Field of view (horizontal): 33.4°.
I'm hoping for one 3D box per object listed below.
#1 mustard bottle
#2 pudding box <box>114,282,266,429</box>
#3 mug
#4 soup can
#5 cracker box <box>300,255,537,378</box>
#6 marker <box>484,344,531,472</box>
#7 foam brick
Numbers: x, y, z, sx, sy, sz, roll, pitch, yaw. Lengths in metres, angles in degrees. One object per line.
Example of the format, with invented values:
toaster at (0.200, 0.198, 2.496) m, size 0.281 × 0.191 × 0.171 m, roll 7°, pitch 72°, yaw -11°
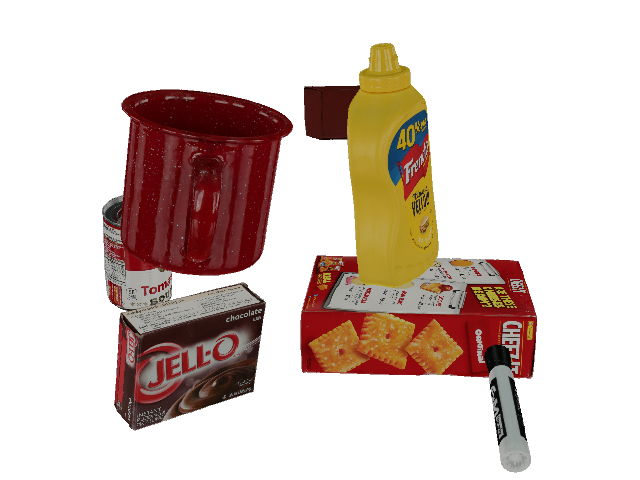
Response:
mustard bottle at (0.058, -0.065, 0.873) m, size 0.058 × 0.191 × 0.096 m, roll 7°, pitch 26°, yaw 31°
pudding box at (-0.101, 0.088, 0.826) m, size 0.113 × 0.090 × 0.039 m, roll -15°, pitch 39°, yaw -35°
mug at (-0.065, -0.028, 0.581) m, size 0.093 × 0.081 × 0.117 m, roll 5°, pitch 21°, yaw -13°
soup can at (-0.185, 0.013, 1.081) m, size 0.068 × 0.102 × 0.068 m, roll 2°, pitch 30°, yaw -2°
cracker box at (0.093, 0.073, 1.043) m, size 0.214 × 0.072 × 0.164 m, roll 2°, pitch 18°, yaw 4°
marker at (0.125, 0.109, 0.718) m, size 0.020 × 0.020 × 0.121 m, roll 0°, pitch 29°, yaw 3°
foam brick at (0.028, -0.130, 1.088) m, size 0.078 × 0.051 × 0.053 m, roll -3°, pitch 13°, yaw -19°
